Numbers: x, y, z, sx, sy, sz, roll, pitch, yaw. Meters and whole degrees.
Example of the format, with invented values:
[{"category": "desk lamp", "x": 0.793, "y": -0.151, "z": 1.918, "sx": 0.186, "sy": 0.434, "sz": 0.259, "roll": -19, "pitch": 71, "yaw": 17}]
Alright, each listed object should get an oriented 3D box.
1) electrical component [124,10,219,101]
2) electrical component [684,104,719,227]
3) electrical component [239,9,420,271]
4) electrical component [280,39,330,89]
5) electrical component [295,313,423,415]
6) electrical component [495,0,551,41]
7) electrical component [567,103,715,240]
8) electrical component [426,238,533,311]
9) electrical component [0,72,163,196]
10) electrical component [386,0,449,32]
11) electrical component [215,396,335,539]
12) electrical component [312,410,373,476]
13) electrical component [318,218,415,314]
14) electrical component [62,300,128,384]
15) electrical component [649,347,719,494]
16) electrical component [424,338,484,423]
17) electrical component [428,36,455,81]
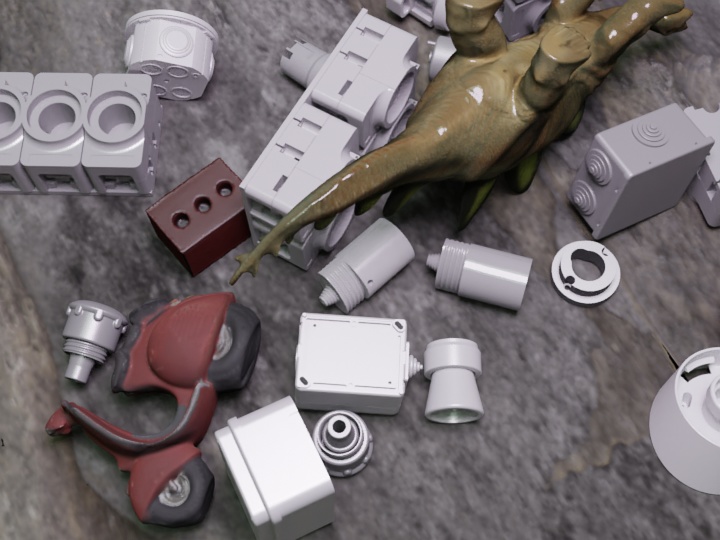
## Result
[{"category": "electrical component", "x": -0.164, "y": -0.185, "z": 0.929, "sx": 0.080, "sy": 0.080, "sz": 0.051, "roll": 3, "pitch": 72, "yaw": 2}, {"category": "electrical component", "x": 0.299, "y": -0.088, "z": 0.889, "sx": 0.050, "sy": 0.055, "sz": 0.089, "roll": -16, "pitch": 67, "yaw": -6}, {"category": "electrical component", "x": -0.017, "y": -0.102, "z": 0.875, "sx": 0.060, "sy": 0.105, "sz": 0.186, "roll": 28, "pitch": 70, "yaw": 12}, {"category": "electrical component", "x": -0.042, "y": -0.177, "z": 0.945, "sx": 0.046, "sy": 0.040, "sz": 0.040, "roll": 35, "pitch": 71, "yaw": 22}, {"category": "electrical component", "x": -0.001, "y": 0.074, "z": 0.825, "sx": 0.096, "sy": 0.061, "sz": 0.061, "roll": 4, "pitch": 65, "yaw": -2}, {"category": "electrical component", "x": 0.206, "y": -0.283, "z": 0.950, "sx": 0.186, "sy": 0.105, "sz": 0.060, "roll": -26, "pitch": 69, "yaw": -10}, {"category": "electrical component", "x": 0.222, "y": -0.080, "z": 0.864, "sx": 0.100, "sy": 0.099, "sz": 0.048, "roll": -22, "pitch": 64, "yaw": -20}, {"category": "electrical component", "x": 0.093, "y": 0.002, "z": 0.861, "sx": 0.081, "sy": 0.043, "sz": 0.043, "roll": 15, "pitch": 67, "yaw": 8}, {"category": "electrical component", "x": -0.250, "y": -0.116, "z": 0.909, "sx": 0.150, "sy": 0.061, "sz": 0.089, "roll": 1, "pitch": 66, "yaw": 2}, {"category": "electrical component", "x": 0.071, "y": -0.251, "z": 0.965, "sx": 0.057, "sy": 0.058, "sz": 0.078, "roll": 38, "pitch": 72, "yaw": 19}, {"category": "electrical component", "x": -0.060, "y": 0.147, "z": 0.763, "sx": 0.057, "sy": 0.113, "sz": 0.078, "roll": -23, "pitch": 68, "yaw": -12}, {"category": "electrical component", "x": -0.014, "y": 0.124, "z": 0.799, "sx": 0.048, "sy": 0.062, "sz": 0.048, "roll": 0, "pitch": 66, "yaw": 1}, {"category": "electrical component", "x": 0.000, "y": 0.000, "z": 0.864, "sx": 0.081, "sy": 0.043, "sz": 0.043, "roll": -41, "pitch": 72, "yaw": -15}, {"category": "electrical component", "x": -0.213, "y": 0.057, "z": 0.843, "sx": 0.048, "sy": 0.048, "sz": 0.062, "roll": 14, "pitch": 74, "yaw": 7}, {"category": "electrical component", "x": 0.274, "y": 0.111, "z": 0.812, "sx": 0.099, "sy": 0.064, "sz": 0.099, "roll": 3, "pitch": 54, "yaw": -3}, {"category": "electrical component", "x": 0.071, "y": 0.085, "z": 0.824, "sx": 0.045, "sy": 0.045, "sz": 0.055, "roll": 0, "pitch": 66, "yaw": 1}, {"category": "electrical component", "x": 0.095, "y": -0.178, "z": 0.941, "sx": 0.078, "sy": 0.040, "sz": 0.040, "roll": 15, "pitch": 67, "yaw": 7}]
